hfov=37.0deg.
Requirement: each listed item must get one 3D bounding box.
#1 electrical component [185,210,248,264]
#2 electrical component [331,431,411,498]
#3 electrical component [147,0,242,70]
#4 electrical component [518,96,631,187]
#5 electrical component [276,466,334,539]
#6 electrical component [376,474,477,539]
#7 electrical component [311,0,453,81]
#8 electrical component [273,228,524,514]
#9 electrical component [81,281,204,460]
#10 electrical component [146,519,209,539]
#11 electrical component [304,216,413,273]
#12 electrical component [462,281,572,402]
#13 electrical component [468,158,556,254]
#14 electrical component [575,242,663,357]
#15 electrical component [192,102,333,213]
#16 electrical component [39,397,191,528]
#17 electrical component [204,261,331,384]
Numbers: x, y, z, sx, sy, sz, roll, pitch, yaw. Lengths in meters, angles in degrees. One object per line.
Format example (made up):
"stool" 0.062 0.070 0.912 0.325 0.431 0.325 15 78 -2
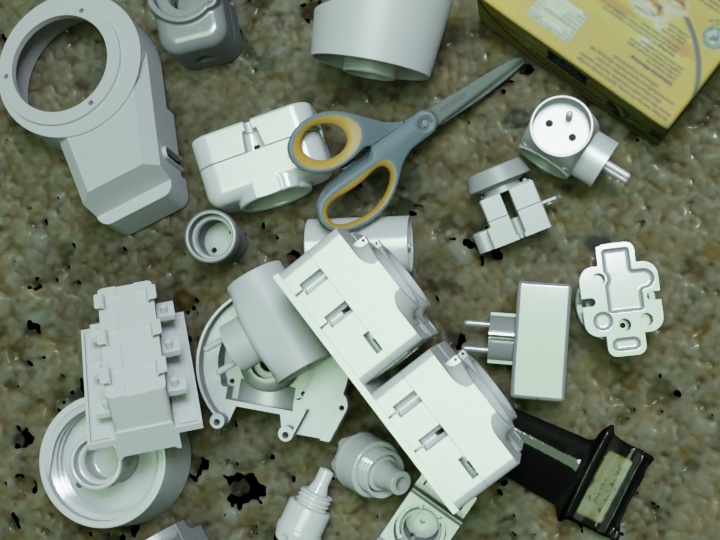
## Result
"electrical component" -0.108 -0.023 0.821 0.040 0.046 0.040 -1 85 9
"electrical component" 0.012 0.144 0.779 0.062 0.043 0.043 17 87 54
"electrical component" -0.130 -0.211 0.833 0.054 0.059 0.095 -12 84 8
"electrical component" 0.158 -0.085 0.770 0.079 0.077 0.044 33 90 10
"electrical component" -0.037 0.177 0.801 0.035 0.035 0.061 24 87 10
"electrical component" 0.045 0.182 0.772 0.042 0.064 0.081 35 91 8
"electrical component" 0.014 -0.174 0.791 0.099 0.099 0.064 11 93 9
"electrical component" 0.033 0.060 0.720 0.060 0.105 0.186 -39 83 7
"electrical component" -0.162 0.067 0.776 0.079 0.063 0.121 -10 39 -9
"electrical component" -0.181 0.248 0.788 0.150 0.089 0.061 -31 82 5
"electrical component" 0.000 0.000 0.805 0.077 0.043 0.079 -2 86 9
"electrical component" 0.112 0.050 0.781 0.076 0.047 0.083 4 86 9
"electrical component" 0.109 -0.050 0.792 0.066 0.048 0.055 -22 90 6
"electrical component" 0.184 0.022 0.768 0.058 0.057 0.078 -7 84 8
"electrical component" -0.072 -0.081 0.817 0.095 0.054 0.059 -19 83 7
"electrical component" -0.189 0.143 0.813 0.108 0.060 0.108 -1 85 8
"electrical component" -0.073 0.046 0.762 0.079 0.043 0.077 -30 82 6
